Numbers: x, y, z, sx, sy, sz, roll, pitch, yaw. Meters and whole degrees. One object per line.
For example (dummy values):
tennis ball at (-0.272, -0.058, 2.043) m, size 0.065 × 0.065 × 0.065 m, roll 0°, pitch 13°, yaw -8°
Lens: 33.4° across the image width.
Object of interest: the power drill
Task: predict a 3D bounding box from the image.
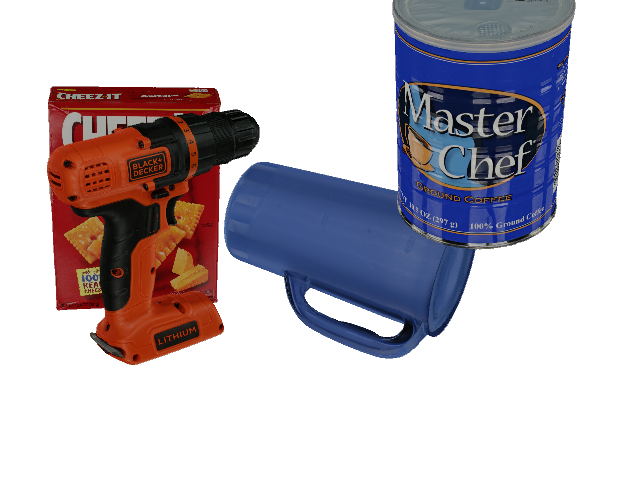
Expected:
power drill at (-0.123, -0.007, 0.861) m, size 0.184 × 0.188 × 0.057 m, roll -17°, pitch 25°, yaw -34°

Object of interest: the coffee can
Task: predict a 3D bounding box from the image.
coffee can at (0.096, -0.081, 0.645) m, size 0.103 × 0.140 × 0.103 m, roll -3°, pitch 37°, yaw 2°

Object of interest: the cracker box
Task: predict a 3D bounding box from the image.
cracker box at (-0.183, -0.041, 1.058) m, size 0.164 × 0.214 × 0.072 m, roll -1°, pitch 21°, yaw -11°

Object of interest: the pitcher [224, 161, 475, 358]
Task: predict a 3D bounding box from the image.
pitcher at (0.024, 0.009, 1.077) m, size 0.243 × 0.145 × 0.149 m, roll 17°, pitch 23°, yaw 21°
